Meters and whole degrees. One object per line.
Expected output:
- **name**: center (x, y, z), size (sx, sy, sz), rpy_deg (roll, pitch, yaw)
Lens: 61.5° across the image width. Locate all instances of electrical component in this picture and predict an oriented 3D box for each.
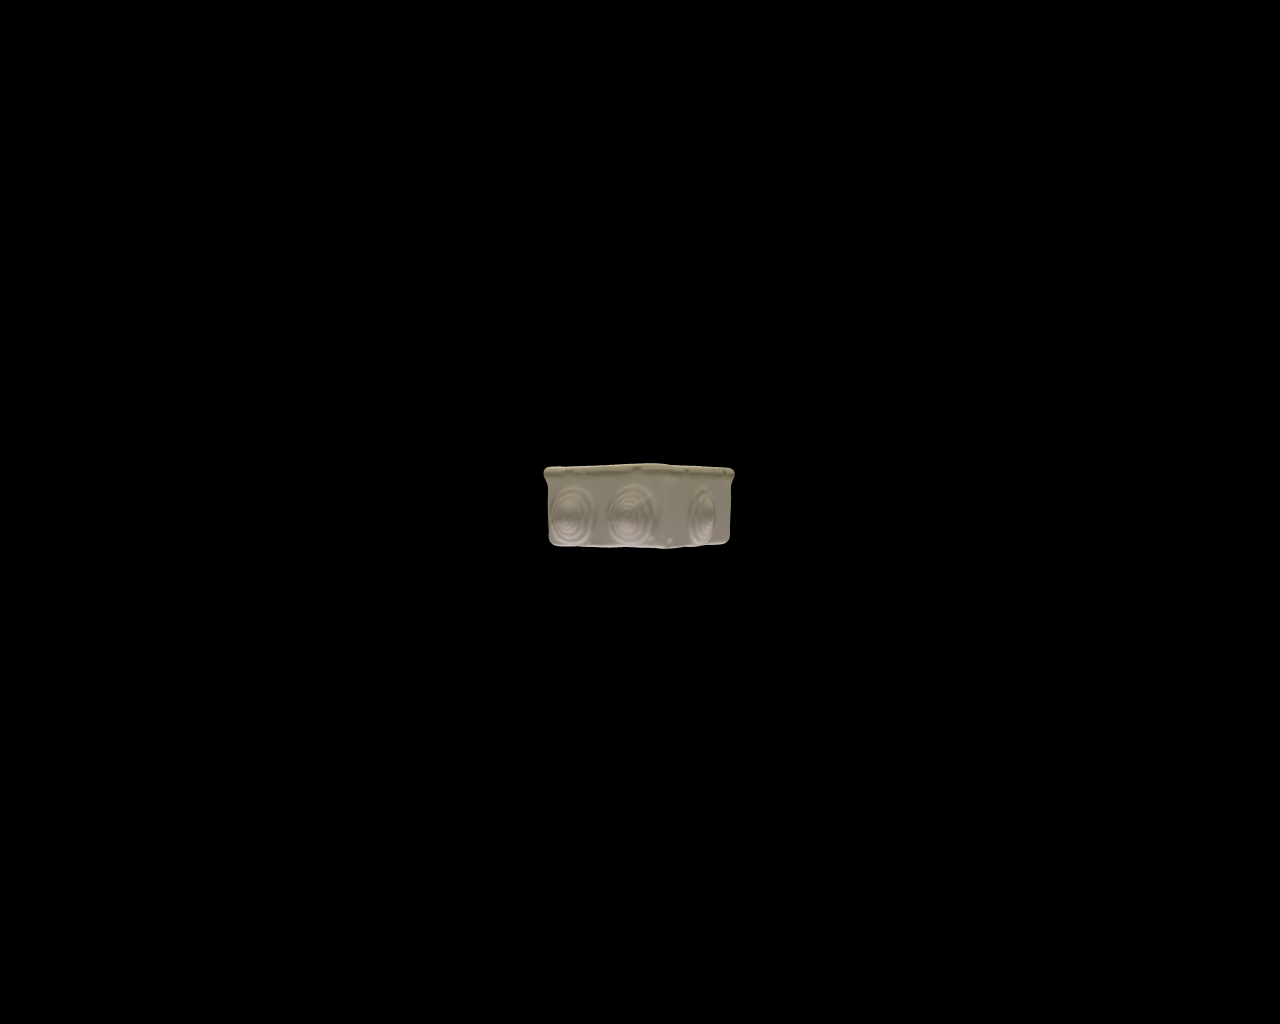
- **electrical component**: center (0.001, -0.003, 0.650), size (0.100, 0.048, 0.100), rpy_deg (0, 0, 32)
